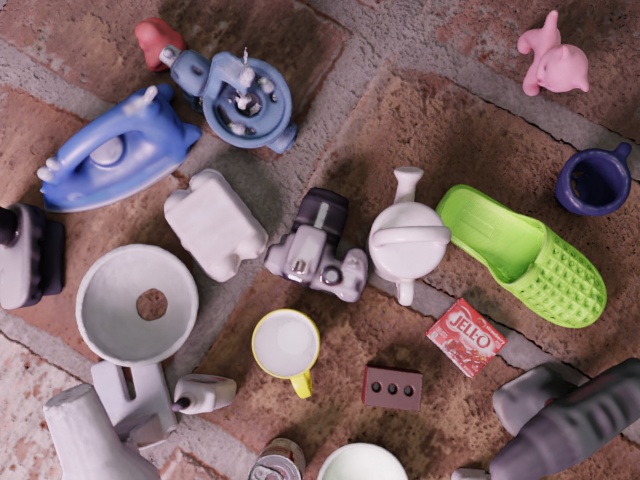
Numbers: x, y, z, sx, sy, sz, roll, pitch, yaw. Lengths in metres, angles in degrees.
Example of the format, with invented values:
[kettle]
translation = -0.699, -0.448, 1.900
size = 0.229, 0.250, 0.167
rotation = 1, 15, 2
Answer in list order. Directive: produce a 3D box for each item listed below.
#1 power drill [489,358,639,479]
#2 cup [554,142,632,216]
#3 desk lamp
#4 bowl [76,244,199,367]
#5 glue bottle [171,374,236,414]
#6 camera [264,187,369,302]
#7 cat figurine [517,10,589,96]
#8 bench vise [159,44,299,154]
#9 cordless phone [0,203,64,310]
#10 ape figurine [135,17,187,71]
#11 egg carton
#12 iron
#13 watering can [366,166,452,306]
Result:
[power drill]
translation = 0.289, 0.217, 0.707
size = 0.229, 0.208, 0.075
rotation = -29, 83, -2
[cup]
translation = 0.375, -0.083, 0.798
size = 0.091, 0.095, 0.118
rotation = 41, 86, 6
[desk lamp]
translation = -0.260, 0.250, 0.713
size = 0.118, 0.213, 0.203
rotation = -18, 83, 0
[bowl]
translation = -0.245, 0.091, 0.802
size = 0.167, 0.075, 0.167
rotation = 0, 83, 1
[glue bottle]
translation = -0.159, 0.201, 0.737
size = 0.078, 0.173, 0.037
rotation = 4, 83, 2
[camera]
translation = 0.007, 0.003, 0.793
size = 0.143, 0.101, 0.137
rotation = 19, 84, 4
[cat figurine]
translation = 0.334, -0.259, 0.808
size = 0.067, 0.118, 0.128
rotation = -7, 83, 1
[bench vise]
translation = -0.133, -0.197, 0.760
size = 0.207, 0.220, 0.121
rotation = 15, 84, 3
[cordless phone]
translation = -0.424, 0.017, 0.759
size = 0.094, 0.185, 0.147
rotation = -7, 83, 1
[ape figurine]
translation = -0.240, -0.292, 0.839
size = 0.076, 0.092, 0.078
rotation = 14, 84, 3
[egg carton]
translation = -0.150, -0.021, 0.815
size = 0.107, 0.069, 0.150
rotation = -39, 84, -3
[iron]
translation = -0.302, -0.124, 0.795
size = 0.258, 0.141, 0.118
rotation = -35, 83, -3
[watering can]
translation = 0.111, -0.006, 0.745
size = 0.101, 0.194, 0.173
rotation = -21, 83, -1
